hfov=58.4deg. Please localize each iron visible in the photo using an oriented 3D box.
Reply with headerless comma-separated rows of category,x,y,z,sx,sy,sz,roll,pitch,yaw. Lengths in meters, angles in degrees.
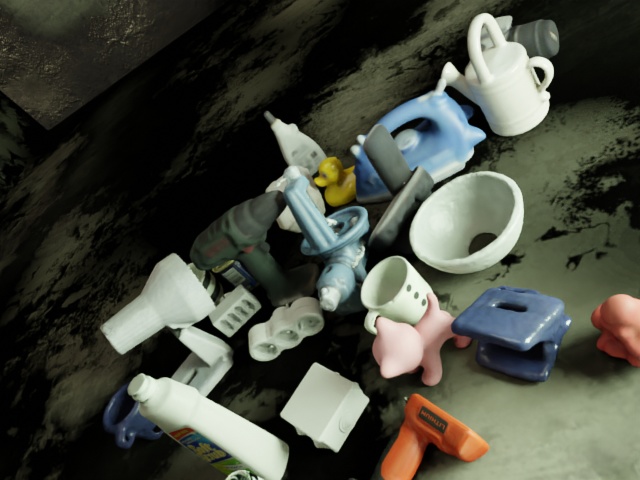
iron,0.141,-0.166,0.986,0.258,0.142,0.118,-28,38,20

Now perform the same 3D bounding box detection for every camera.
camera,0.337,-0.335,1.007,0.136,0.101,0.143,-4,51,42

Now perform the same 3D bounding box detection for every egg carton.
egg carton,-0.050,-0.083,1.151,0.107,0.070,0.150,-37,35,8

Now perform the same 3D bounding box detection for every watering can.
watering can,0.275,-0.265,0.912,0.172,0.195,0.101,-18,42,31

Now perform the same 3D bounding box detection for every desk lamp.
desk lamp,-0.243,0.156,0.965,0.203,0.214,0.117,-51,36,-11

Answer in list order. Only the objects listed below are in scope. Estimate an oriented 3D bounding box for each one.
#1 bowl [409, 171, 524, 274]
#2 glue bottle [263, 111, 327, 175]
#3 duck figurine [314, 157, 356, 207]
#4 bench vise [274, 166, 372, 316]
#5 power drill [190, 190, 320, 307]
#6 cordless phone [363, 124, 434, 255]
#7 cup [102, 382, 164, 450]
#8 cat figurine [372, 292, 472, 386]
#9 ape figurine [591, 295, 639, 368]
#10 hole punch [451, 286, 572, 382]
bowl,0.216,-0.012,0.811,0.167,0.075,0.167,-26,39,23
glue bottle,-0.060,-0.206,1.197,0.078,0.174,0.037,-40,35,4
duck figurine,0.037,-0.124,1.092,0.104,0.086,0.077,-34,36,13
bench vise,0.018,-0.003,0.869,0.121,0.220,0.207,-33,36,14
power drill,-0.096,0.020,0.966,0.229,0.209,0.075,-21,41,29
cordless phone,0.101,-0.077,0.895,0.093,0.186,0.148,9,60,48
cup,-0.302,0.310,0.966,0.091,0.095,0.117,-33,36,14
cat figurine,0.118,0.125,0.726,0.128,0.118,0.067,-51,36,-11
ape figurine,0.317,0.087,0.593,0.076,0.092,0.077,-27,38,22
hole punch,0.224,0.097,0.675,0.108,0.091,0.101,8,59,48
